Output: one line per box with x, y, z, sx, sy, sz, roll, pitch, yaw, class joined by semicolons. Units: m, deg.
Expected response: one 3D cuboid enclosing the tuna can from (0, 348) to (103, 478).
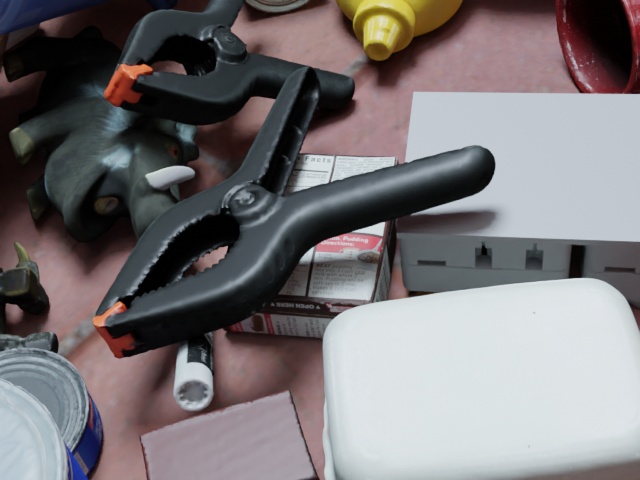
-0.157;0.101;0.553;0.086;0.034;0.086;-5;51;5;tuna can

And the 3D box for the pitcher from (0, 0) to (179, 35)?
-0.167;-0.214;0.666;0.149;0.145;0.242;37;31;1;pitcher

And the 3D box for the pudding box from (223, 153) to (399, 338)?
-0.004;0.001;0.608;0.090;0.039;0.113;3;50;11;pudding box

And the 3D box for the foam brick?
-0.041;0.115;0.511;0.078;0.053;0.051;-16;51;-4;foam brick

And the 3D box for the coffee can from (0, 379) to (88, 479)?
-0.137;0.137;0.451;0.103;0.140;0.103;-4;51;5;coffee can

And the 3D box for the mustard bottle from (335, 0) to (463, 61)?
0.057;-0.195;0.744;0.096;0.058;0.191;14;54;2;mustard bottle

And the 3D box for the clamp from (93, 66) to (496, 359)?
-0.023;-0.010;0.555;0.209;0.036;0.165;-44;42;-22;clamp

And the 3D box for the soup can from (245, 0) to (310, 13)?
-0.037;-0.222;0.775;0.068;0.068;0.102;-13;51;-2;soup can

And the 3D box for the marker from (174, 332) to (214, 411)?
-0.065;0.050;0.559;0.020;0.020;0.121;-11;23;-1;marker

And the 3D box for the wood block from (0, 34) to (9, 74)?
-0.247;-0.085;0.633;0.090;0.090;0.206;15;32;-15;wood block

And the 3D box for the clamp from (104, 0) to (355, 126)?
-0.054;-0.106;0.655;0.120;0.039;0.171;41;45;8;clamp

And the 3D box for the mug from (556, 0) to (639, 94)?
0.200;-0.138;0.665;0.081;0.093;0.117;-17;18;-11;mug
